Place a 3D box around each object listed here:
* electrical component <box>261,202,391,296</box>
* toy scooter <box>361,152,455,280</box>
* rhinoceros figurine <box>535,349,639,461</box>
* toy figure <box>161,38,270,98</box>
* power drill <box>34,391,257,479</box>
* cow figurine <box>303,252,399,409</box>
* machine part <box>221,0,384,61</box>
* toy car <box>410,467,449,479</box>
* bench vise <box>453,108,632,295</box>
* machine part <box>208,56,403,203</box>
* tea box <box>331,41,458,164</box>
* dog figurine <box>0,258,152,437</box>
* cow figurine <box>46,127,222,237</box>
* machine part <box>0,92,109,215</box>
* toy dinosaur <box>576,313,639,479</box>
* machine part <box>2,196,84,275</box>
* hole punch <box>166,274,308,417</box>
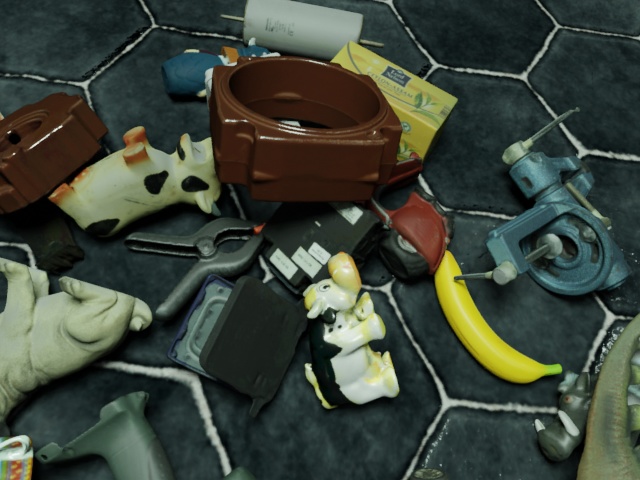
[{"bbox_3d":[-0.001,-0.002,0.634,0.134,0.058,0.115,-49,63,8],"label":"electrical component"},{"bbox_3d":[0.106,-0.044,0.682,0.135,0.075,0.184,-37,69,-17],"label":"toy scooter"},{"bbox_3d":[0.325,0.183,0.598,0.190,0.073,0.112,-32,73,-20],"label":"rhinoceros figurine"},{"bbox_3d":[-0.144,-0.243,0.760,0.154,0.064,0.058,-18,30,-19],"label":"toy figure"},{"bbox_3d":[-0.179,0.265,0.501,0.232,0.086,0.207,-36,69,-15],"label":"power drill"},{"bbox_3d":[0.020,0.098,0.573,0.098,0.068,0.167,-19,105,4],"label":"cow figurine"},{"bbox_3d":[-0.025,-0.308,0.793,0.243,0.079,0.079,11,64,-2],"label":"machine part"},{"bbox_3d":[0.046,0.285,0.529,0.202,0.053,0.089,-8,83,-6],"label":"toy car"},{"bbox_3d":[0.271,-0.019,0.653,0.240,0.129,0.223,-24,88,-36],"label":"bench vise"},{"bbox_3d":[-0.021,-0.133,0.611,0.201,0.087,0.201,-2,42,-14],"label":"machine part"},{"bbox_3d":[0.088,-0.181,0.734,0.170,0.098,0.068,32,65,11],"label":"tea box"},{"bbox_3d":[-0.285,0.131,0.555,0.172,0.121,0.190,14,78,4],"label":"dog figurine"},{"bbox_3d":[-0.201,-0.065,0.643,0.195,0.127,0.086,-26,43,-1],"label":"cow figurine"},{"bbox_3d":[-0.339,-0.106,0.624,0.179,0.056,0.179,-16,40,14],"label":"machine part"},{"bbox_3d":[0.278,0.291,0.498,0.199,0.105,0.471,3,82,-6],"label":"toy dinosaur"},{"bbox_3d":[-0.334,-0.024,0.646,0.084,0.039,0.139,-25,68,-22],"label":"machine part"},{"bbox_3d":[-0.090,0.105,0.587,0.115,0.092,0.142,43,59,-36],"label":"hole punch"}]
